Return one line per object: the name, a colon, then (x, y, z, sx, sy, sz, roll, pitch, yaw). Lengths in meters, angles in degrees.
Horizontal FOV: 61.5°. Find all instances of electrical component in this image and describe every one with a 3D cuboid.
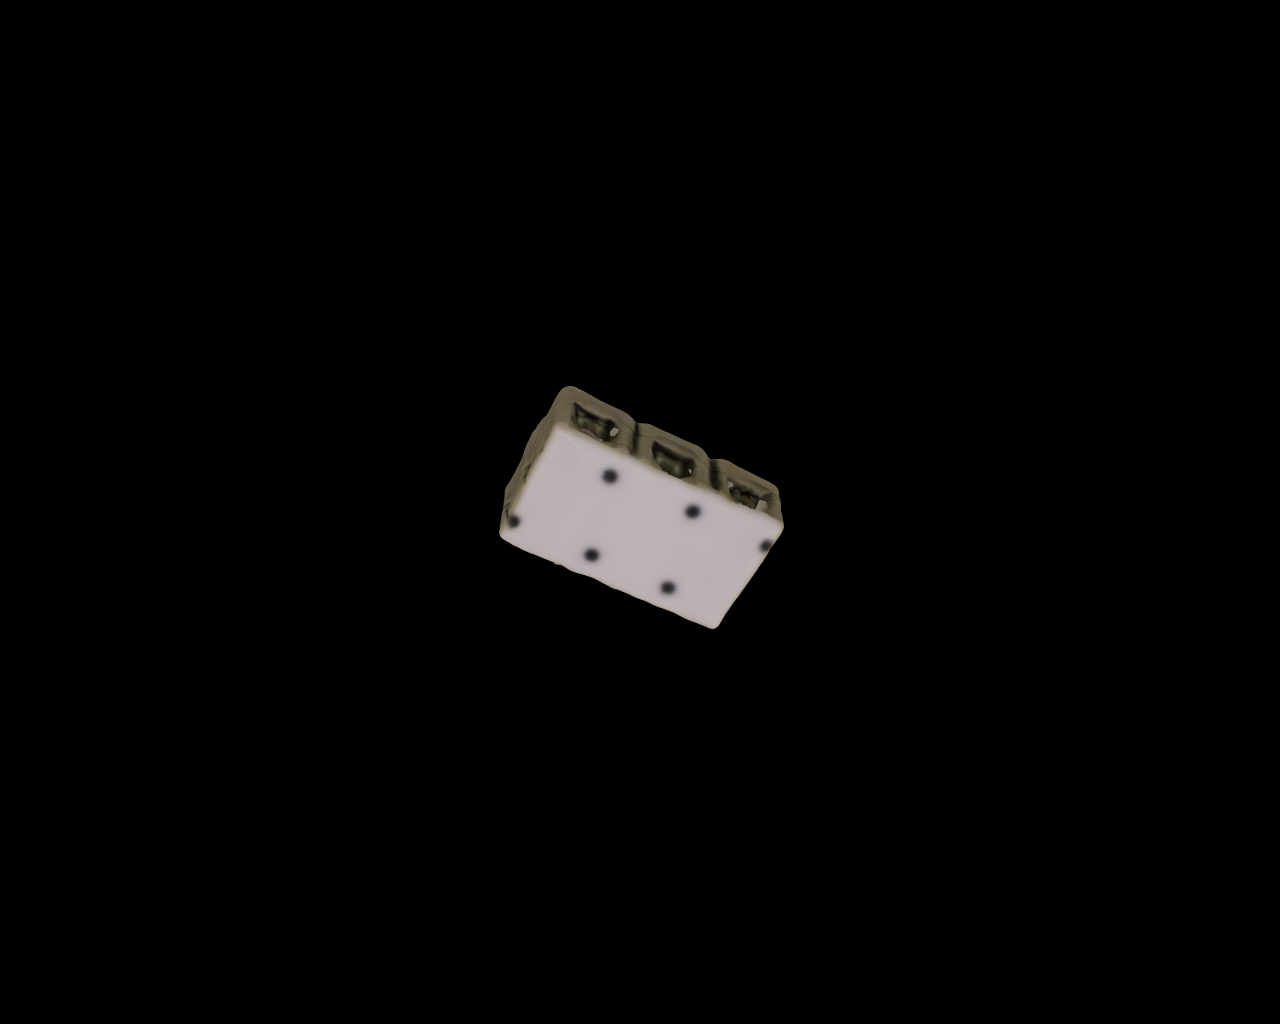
electrical component: (0.001, -0.003, 0.650, 0.150, 0.089, 0.062, 25, 27, -14)
